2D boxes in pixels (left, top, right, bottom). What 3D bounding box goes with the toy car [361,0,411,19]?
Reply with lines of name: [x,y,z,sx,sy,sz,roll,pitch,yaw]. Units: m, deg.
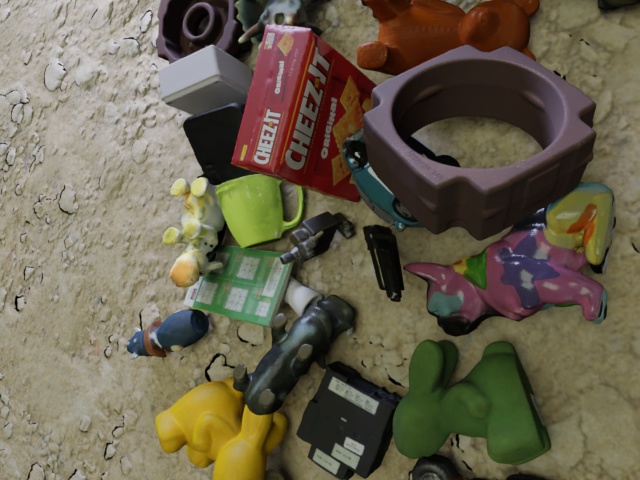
toy car: [0.115,-0.405,0.737,0.089,0.053,0.202,18,92,23]

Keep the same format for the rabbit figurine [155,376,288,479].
rabbit figurine: [-0.122,0.284,0.750,0.162,0.121,0.173,-32,39,-11]

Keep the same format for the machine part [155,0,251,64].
machine part: [-0.187,-0.346,0.872,0.180,0.056,0.179,-3,84,28]

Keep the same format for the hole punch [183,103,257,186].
hole punch: [-0.130,-0.151,0.825,0.142,0.092,0.115,-10,111,22]

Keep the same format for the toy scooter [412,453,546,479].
toy scooter: [0.192,0.335,0.623,0.184,0.075,0.135,3,87,29]

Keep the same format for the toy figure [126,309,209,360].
toy figure: [-0.247,0.155,0.861,0.154,0.064,0.057,-24,114,27]

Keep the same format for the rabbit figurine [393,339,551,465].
rabbit figurine: [0.157,0.192,0.625,0.170,0.121,0.159,-23,69,20]

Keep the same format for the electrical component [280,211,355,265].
electrical component: [-0.001,-0.002,0.737,0.045,0.102,0.078,43,130,25]

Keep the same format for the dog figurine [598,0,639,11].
dog figurine: [0.280,-0.324,0.633,0.190,0.121,0.172,56,143,1]

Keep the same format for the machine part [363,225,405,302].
machine part: [0.080,0.018,0.666,0.039,0.139,0.084,-19,106,6]

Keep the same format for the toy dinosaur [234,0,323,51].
toy dinosaur: [-0.065,-0.430,0.796,0.192,0.131,0.405,-27,66,24]

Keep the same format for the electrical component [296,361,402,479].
electrical component: [0.037,0.246,0.715,0.115,0.058,0.134,25,97,27]

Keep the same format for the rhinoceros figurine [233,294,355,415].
rhinoceros figurine: [-0.028,0.151,0.710,0.073,0.112,0.190,34,73,31]

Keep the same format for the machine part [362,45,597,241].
machine part: [0.164,-0.109,0.576,0.201,0.087,0.202,-28,54,-11]

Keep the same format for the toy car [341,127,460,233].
toy car: [0.097,-0.070,0.683,0.162,0.102,0.109,38,57,12]

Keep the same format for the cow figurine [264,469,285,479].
cow figurine: [-0.045,0.410,0.729,0.127,0.085,0.195,-37,70,25]

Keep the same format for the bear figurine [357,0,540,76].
bear figurine: [0.160,-0.256,0.662,0.196,0.132,0.120,8,94,32]

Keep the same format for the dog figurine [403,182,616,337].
dog figurine: [0.214,0.023,0.623,0.219,0.108,0.191,5,89,29]

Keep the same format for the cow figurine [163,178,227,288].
cow figurine: [-0.180,-0.004,0.810,0.068,0.098,0.167,-6,70,27]
